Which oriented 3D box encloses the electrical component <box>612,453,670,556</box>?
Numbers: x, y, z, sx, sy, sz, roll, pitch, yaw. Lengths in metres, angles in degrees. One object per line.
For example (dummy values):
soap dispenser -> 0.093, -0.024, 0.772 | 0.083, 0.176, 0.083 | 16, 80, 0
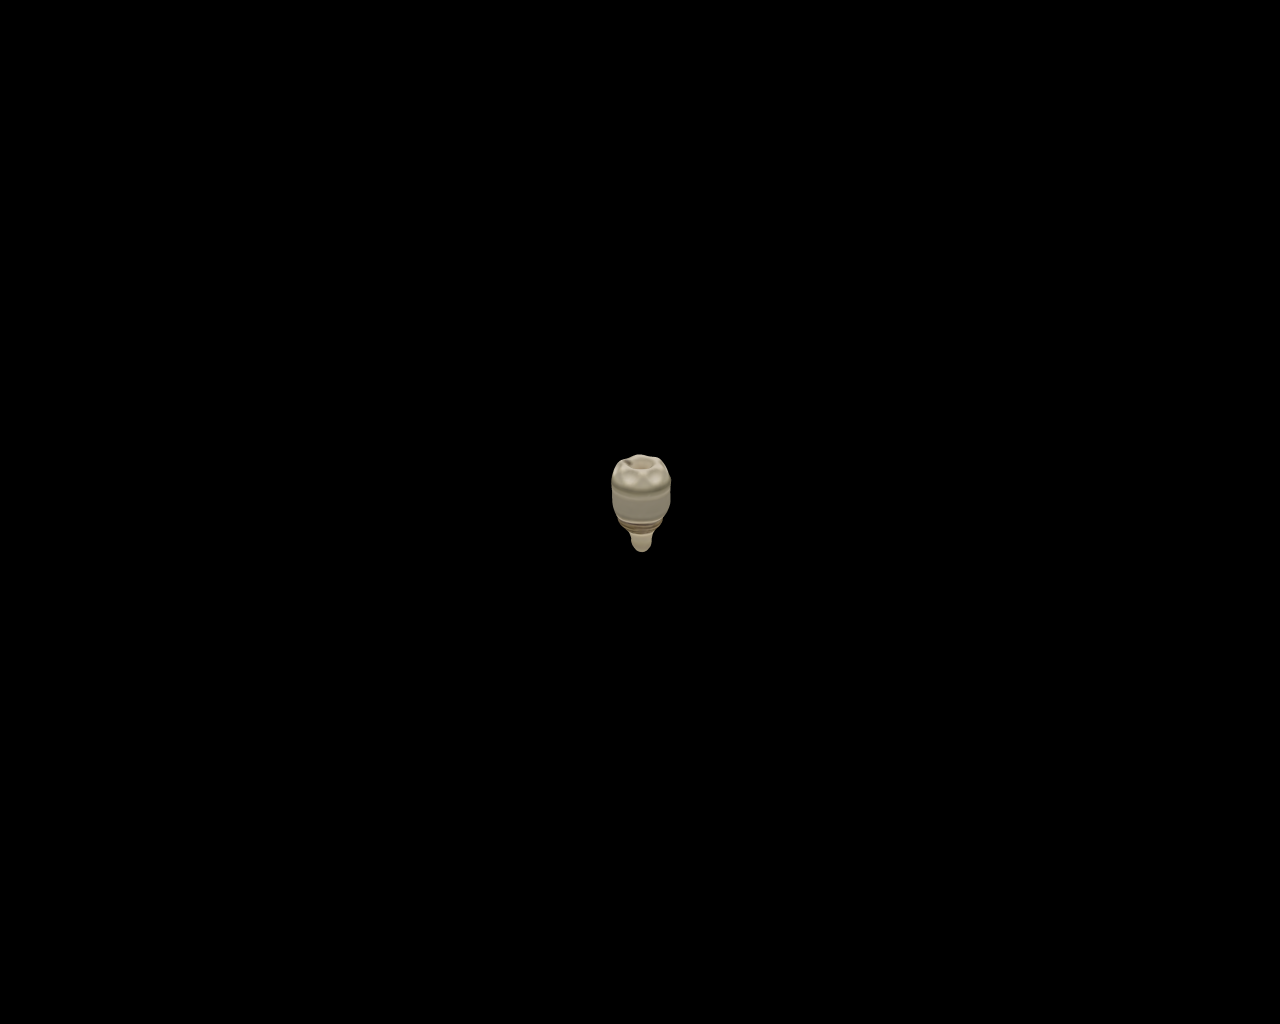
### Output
electrical component -> 0.001, -0.003, 0.650 | 0.035, 0.061, 0.035 | 0, 28, 0
